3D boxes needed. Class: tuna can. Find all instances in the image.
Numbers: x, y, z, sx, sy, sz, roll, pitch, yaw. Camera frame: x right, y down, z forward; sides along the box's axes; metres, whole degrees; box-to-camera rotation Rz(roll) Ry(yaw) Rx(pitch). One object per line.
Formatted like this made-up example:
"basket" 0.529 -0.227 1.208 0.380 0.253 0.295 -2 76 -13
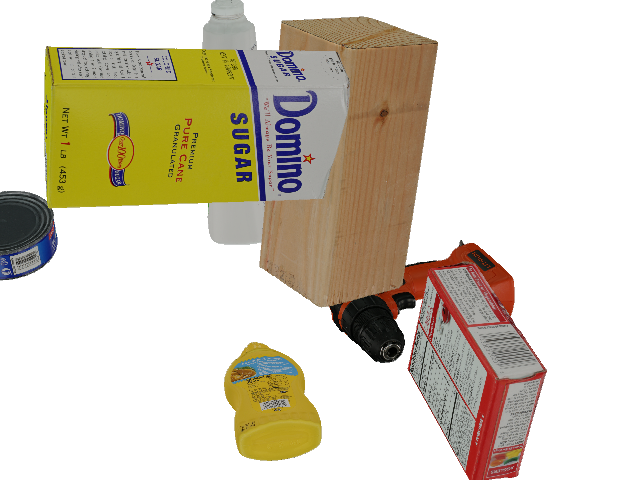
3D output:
"tuna can" -0.275 -0.004 0.935 0.086 0.034 0.086 0 41 0

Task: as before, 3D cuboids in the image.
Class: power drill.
"power drill" 0.103 0.060 1.113 0.187 0.057 0.184 -7 27 -17

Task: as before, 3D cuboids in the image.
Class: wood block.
"wood block" 0.019 -0.064 0.846 0.090 0.206 0.090 -12 29 -37

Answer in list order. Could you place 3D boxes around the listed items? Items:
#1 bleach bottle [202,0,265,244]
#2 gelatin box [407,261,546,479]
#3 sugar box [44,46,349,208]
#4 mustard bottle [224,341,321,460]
"bleach bottle" -0.086 -0.126 1.074 0.068 0.251 0.102 -1 29 1
"gelatin box" 0.078 0.066 0.545 0.030 0.073 0.089 -6 37 -17
"sugar box" -0.075 -0.067 0.643 0.176 0.093 0.048 -1 45 -17
"mustard bottle" -0.064 0.178 1.261 0.096 0.058 0.192 -8 29 -10
